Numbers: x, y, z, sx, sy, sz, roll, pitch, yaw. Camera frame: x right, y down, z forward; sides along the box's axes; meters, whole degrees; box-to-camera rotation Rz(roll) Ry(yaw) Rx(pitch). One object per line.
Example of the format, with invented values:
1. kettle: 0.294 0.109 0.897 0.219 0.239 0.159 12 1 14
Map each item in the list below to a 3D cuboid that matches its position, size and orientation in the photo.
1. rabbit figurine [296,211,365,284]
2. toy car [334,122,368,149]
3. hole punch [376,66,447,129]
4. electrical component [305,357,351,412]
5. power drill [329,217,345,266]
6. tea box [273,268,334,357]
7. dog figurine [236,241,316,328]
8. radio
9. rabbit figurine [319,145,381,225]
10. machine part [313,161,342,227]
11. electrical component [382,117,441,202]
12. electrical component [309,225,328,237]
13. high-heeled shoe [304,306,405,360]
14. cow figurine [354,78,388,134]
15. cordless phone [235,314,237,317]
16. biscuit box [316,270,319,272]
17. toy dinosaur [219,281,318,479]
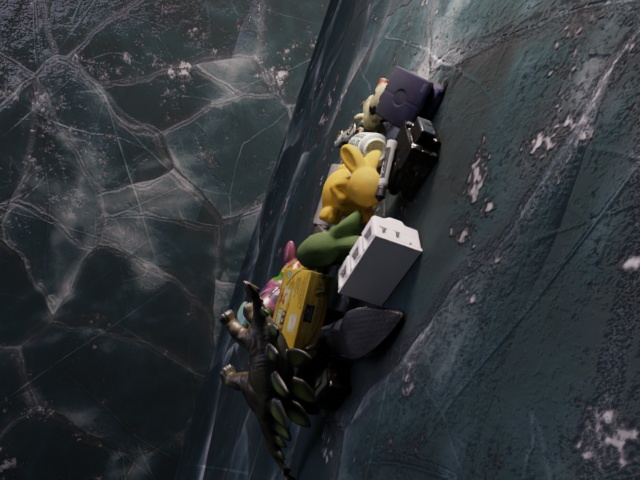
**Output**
1. rabbit figurine: 0.040 0.023 1.046 0.159 0.170 0.121 -36 68 39
2. toy car: 0.092 -0.261 1.412 0.056 0.073 0.202 -68 14 -2
3. hole punch: 0.180 -0.277 1.077 0.142 0.092 0.116 -63 20 19
4. electrical component: 0.015 0.293 1.050 0.075 0.048 0.119 -88 22 -53
5. power drill: 0.059 -0.038 1.263 0.232 0.086 0.207 -31 48 56
6. tea box: -0.041 0.148 1.112 0.098 0.068 0.169 5 77 52
7. dog figurine: -0.087 0.114 1.205 0.219 0.109 0.191 -67 -22 6
8. radio: -0.022 0.252 1.189 0.131 0.073 0.229 -171 101 -75
9. rabbit figurine: 0.082 -0.105 1.080 0.173 0.122 0.162 -176 96 -75
10. machine part: 0.041 -0.109 1.408 0.079 0.079 0.243 179 109 -75
11. electrical component: 0.172 -0.159 1.012 0.115 0.058 0.134 -94 26 -53
12. electrical component: -0.003 -0.004 1.244 0.063 0.021 0.094 -66 22 12
13. high-heeled shoe: 0.081 0.168 0.993 0.249 0.145 0.086 -23 79 37
14. cow figurine: 0.149 -0.307 1.247 0.127 0.085 0.195 -65 15 2
15. cordless phone: -0.130 0.228 1.411 0.088 0.184 0.146 -70 13 -11
16. biscuit box: -0.075 0.125 1.352 0.059 0.062 0.202 5 60 52
17. toy dinosaur: -0.101 0.285 1.050 0.199 0.105 0.470 25 130 42
